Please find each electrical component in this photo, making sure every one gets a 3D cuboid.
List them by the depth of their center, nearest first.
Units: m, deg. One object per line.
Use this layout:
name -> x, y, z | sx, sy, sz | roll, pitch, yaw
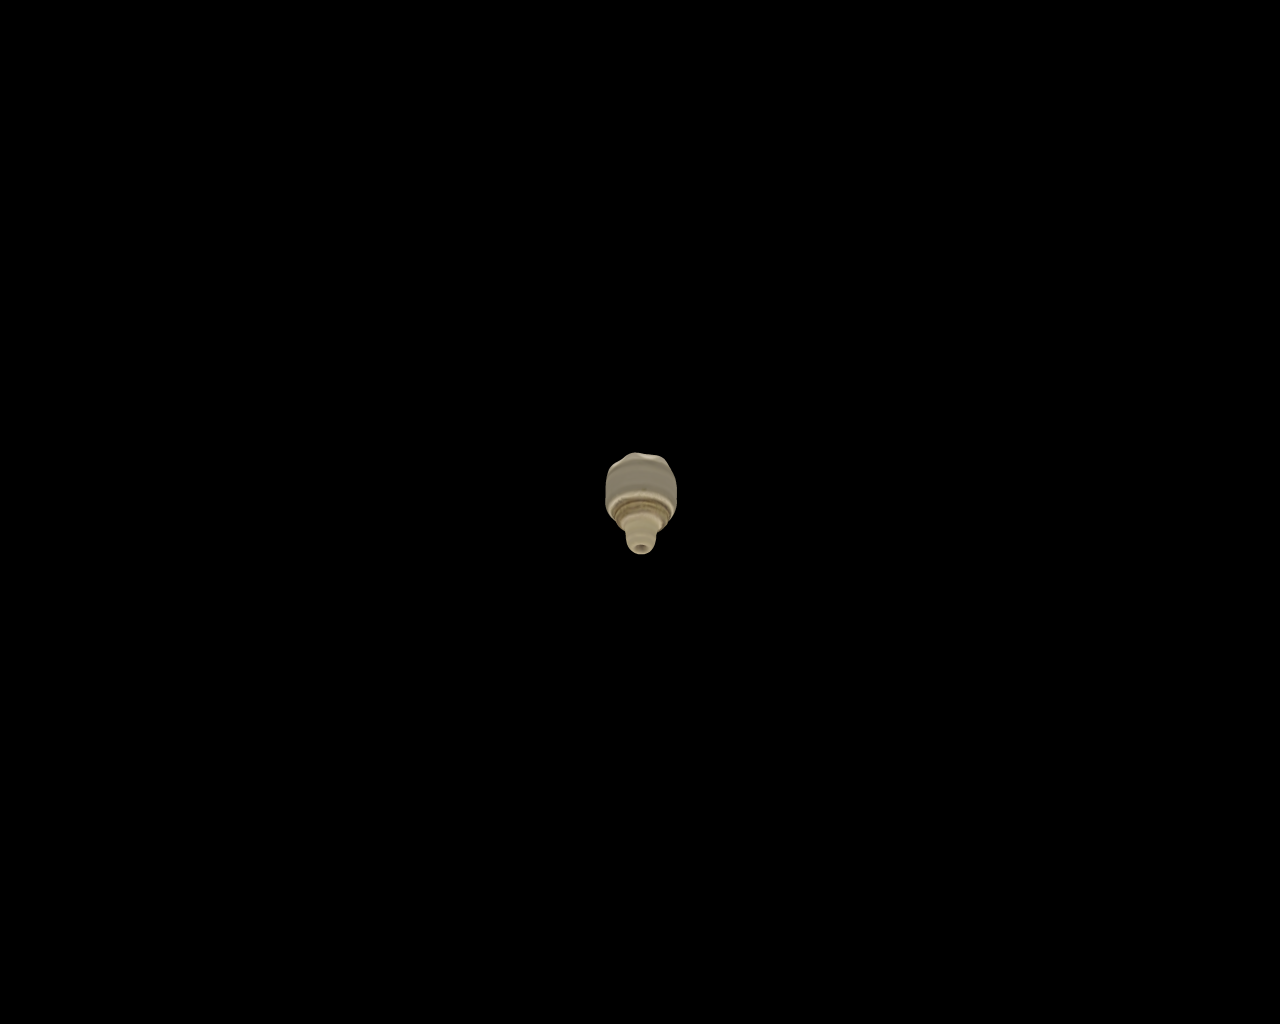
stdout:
electrical component -> 0.001, -0.003, 0.650 | 0.043, 0.062, 0.043 | 0, -36, 0
